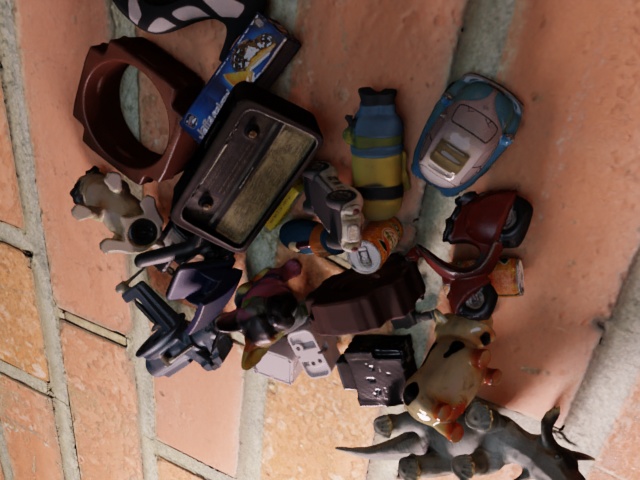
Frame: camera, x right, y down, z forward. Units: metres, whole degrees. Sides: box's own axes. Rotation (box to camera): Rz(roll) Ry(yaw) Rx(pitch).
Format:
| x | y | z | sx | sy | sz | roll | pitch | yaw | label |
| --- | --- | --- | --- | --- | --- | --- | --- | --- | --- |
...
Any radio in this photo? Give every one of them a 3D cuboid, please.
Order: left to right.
| x | y | z | sx | sy | sz | roll | pitch | yaw | label |
| --- | --- | --- | --- | --- | --- | --- | --- | --- | --- |
| -0.111 | -0.101 | 0.769 | 0.131 | 0.073 | 0.229 | 25 | 116 | -26 | radio |

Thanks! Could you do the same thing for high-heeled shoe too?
| x | y | z | sx | sy | sz | roll | pitch | yaw | label |
| --- | --- | --- | --- | --- | --- | --- | --- | --- | --- |
| -0.195 | -0.361 | 0.769 | 0.249 | 0.086 | 0.145 | 30 | 120 | 5 | high-heeled shoe |

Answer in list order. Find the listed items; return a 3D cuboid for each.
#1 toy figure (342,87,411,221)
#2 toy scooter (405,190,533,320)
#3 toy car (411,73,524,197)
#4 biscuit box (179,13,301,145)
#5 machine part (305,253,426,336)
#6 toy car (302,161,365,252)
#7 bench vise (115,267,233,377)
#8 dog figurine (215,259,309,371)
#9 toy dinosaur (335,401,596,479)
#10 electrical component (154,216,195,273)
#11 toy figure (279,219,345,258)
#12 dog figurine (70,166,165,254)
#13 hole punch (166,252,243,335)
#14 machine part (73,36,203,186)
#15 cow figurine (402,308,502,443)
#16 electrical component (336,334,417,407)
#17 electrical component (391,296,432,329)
| x | y | z | sx | sy | sz | roll | pitch | yaw | label |
| --- | --- | --- | --- | --- | --- | --- | --- | --- | --- |
| 0.076 | -0.114 | 0.743 | 0.082 | 0.089 | 0.179 | 12 | 120 | 27 | toy figure |
| 0.194 | 0.006 | 0.724 | 0.135 | 0.075 | 0.183 | 23 | 87 | 27 | toy scooter |
| 0.175 | -0.124 | 0.684 | 0.109 | 0.103 | 0.161 | 37 | 122 | 7 | toy car |
| -0.117 | -0.223 | 0.777 | 0.059 | 0.063 | 0.202 | 44 | 110 | 5 | biscuit box |
| 0.065 | 0.079 | 0.794 | 0.179 | 0.179 | 0.056 | -15 | 103 | 31 | machine part |
| 0.018 | -0.053 | 0.753 | 0.056 | 0.202 | 0.073 | -9 | 119 | -15 | toy car |
| -0.290 | 0.162 | 1.033 | 0.224 | 0.129 | 0.240 | -31 | 104 | 35 | bench vise |
| -0.100 | 0.124 | 0.864 | 0.192 | 0.219 | 0.108 | -25 | 97 | 32 | dog figurine |
| 0.224 | 0.320 | 0.851 | 0.405 | 0.192 | 0.131 | -15 | 64 | 48 | toy dinosaur |
| -0.263 | 0.010 | 0.991 | 0.075 | 0.048 | 0.119 | 40 | 124 | 5 | electrical component |
| -0.002 | -0.005 | 0.827 | 0.057 | 0.064 | 0.155 | 29 | 167 | -39 | toy figure |
| -0.363 | -0.053 | 0.976 | 0.172 | 0.121 | 0.191 | 58 | 166 | -22 | dog figurine |
| -0.193 | 0.095 | 0.939 | 0.092 | 0.116 | 0.142 | 57 | 139 | 26 | hole punch |
| -0.292 | -0.210 | 0.882 | 0.201 | 0.087 | 0.201 | 37 | 122 | 6 | machine part |
| 0.189 | 0.176 | 0.775 | 0.127 | 0.195 | 0.085 | 13 | 145 | 51 | cow figurine |
| 0.098 | 0.221 | 0.908 | 0.134 | 0.058 | 0.114 | -9 | 107 | 29 | electrical component |
| 0.130 | 0.114 | 0.863 | 0.094 | 0.021 | 0.063 | -18 | 104 | 31 | electrical component |
